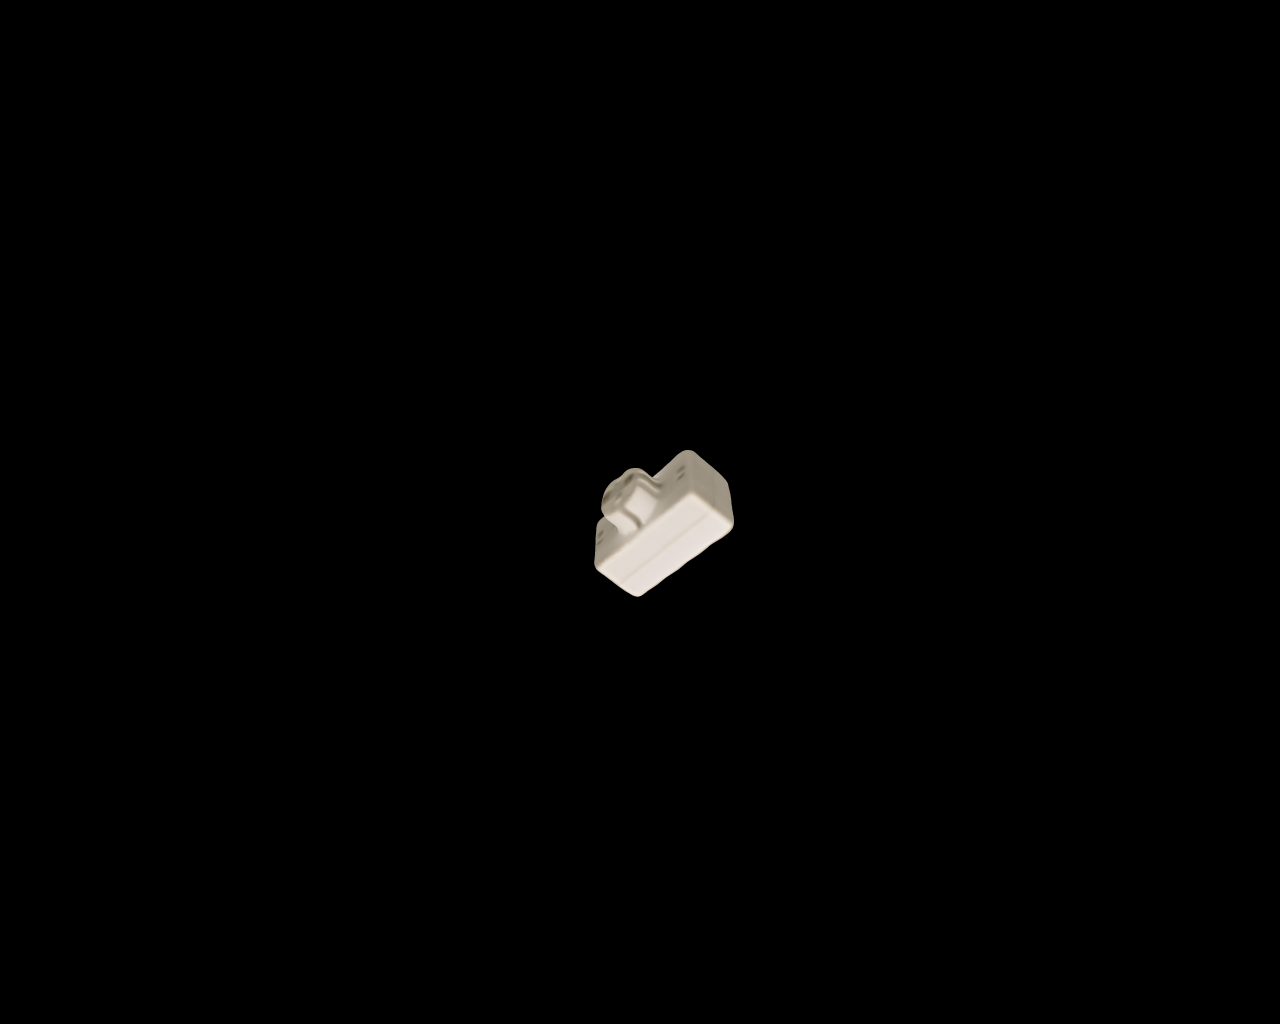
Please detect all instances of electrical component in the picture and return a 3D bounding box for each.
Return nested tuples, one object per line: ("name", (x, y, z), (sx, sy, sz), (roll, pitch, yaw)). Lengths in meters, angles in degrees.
("electrical component", (0.001, -0.003, 0.650), (0.075, 0.047, 0.083), (39, -62, -25))
